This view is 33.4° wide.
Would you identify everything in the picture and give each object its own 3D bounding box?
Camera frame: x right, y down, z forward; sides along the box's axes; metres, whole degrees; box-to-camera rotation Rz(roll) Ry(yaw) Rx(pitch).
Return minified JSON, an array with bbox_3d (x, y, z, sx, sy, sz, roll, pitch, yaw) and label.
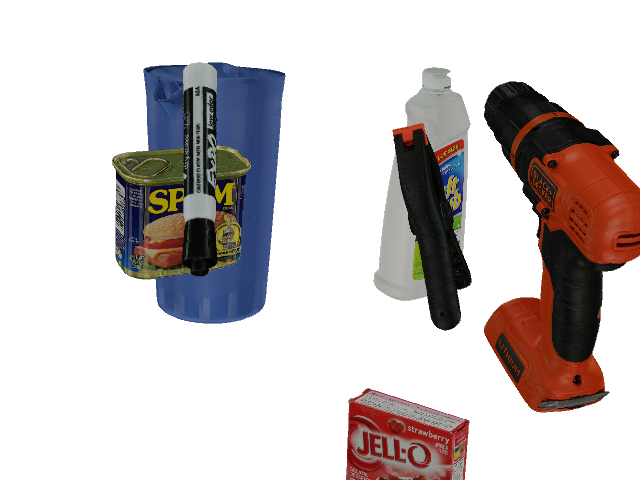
[{"bbox_3d":[0.095,-0.010,0.906,0.039,0.171,0.120,-17,20,12],"label":"clamp"},{"bbox_3d":[-0.065,-0.039,0.573,0.020,0.121,0.020,-2,-22,-1],"label":"marker"},{"bbox_3d":[-0.108,-0.022,0.821,0.101,0.084,0.057,-8,28,-27],"label":"can of meat"},{"bbox_3d":[0.061,0.156,0.777,0.089,0.073,0.030,13,20,32],"label":"gelatin box"},{"bbox_3d":[0.115,-0.064,1.183,0.102,0.251,0.068,-12,25,-29],"label":"bleach bottle"},{"bbox_3d":[0.150,0.005,0.713,0.057,0.188,0.184,-9,35,-11],"label":"power drill"},{"bbox_3d":[-0.098,-0.051,1.040,0.149,0.243,0.145,-2,15,-17],"label":"pitcher"}]
